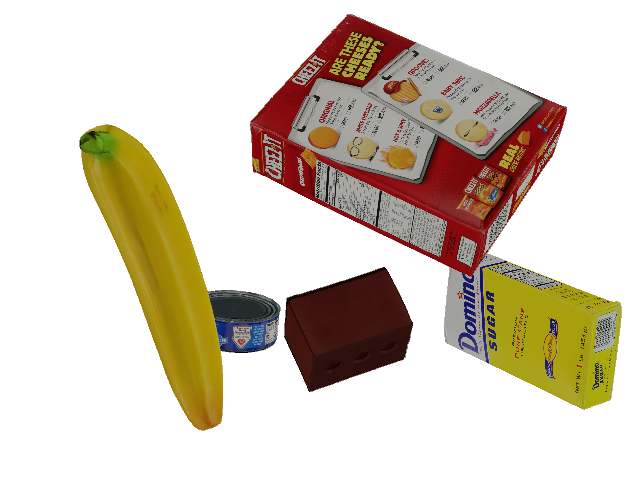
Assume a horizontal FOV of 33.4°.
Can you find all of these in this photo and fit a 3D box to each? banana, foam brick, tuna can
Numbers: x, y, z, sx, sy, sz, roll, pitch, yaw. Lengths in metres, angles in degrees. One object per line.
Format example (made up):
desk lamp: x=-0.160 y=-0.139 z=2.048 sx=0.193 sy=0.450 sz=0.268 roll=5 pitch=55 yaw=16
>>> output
banana: x=-0.090 y=0.013 z=0.567 sx=0.037 sy=0.198 sz=0.069 roll=-9 pitch=35 yaw=12
foam brick: x=0.019 y=0.063 z=0.753 sx=0.078 sy=0.051 sz=0.053 roll=-17 pitch=-33 yaw=-16
tuna can: x=-0.082 y=0.076 z=1.014 sx=0.086 sy=0.034 sz=0.086 roll=6 pitch=15 yaw=-2

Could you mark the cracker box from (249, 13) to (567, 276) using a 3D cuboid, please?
cracker box: x=0.073 y=-0.083 z=0.896 sx=0.214 sy=0.164 sz=0.072 roll=26 pitch=-35 yaw=17

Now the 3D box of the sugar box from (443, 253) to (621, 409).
sugar box: x=0.188 y=0.077 z=0.977 sx=0.048 sy=0.093 sz=0.176 roll=-11 pitch=21 yaw=-38
